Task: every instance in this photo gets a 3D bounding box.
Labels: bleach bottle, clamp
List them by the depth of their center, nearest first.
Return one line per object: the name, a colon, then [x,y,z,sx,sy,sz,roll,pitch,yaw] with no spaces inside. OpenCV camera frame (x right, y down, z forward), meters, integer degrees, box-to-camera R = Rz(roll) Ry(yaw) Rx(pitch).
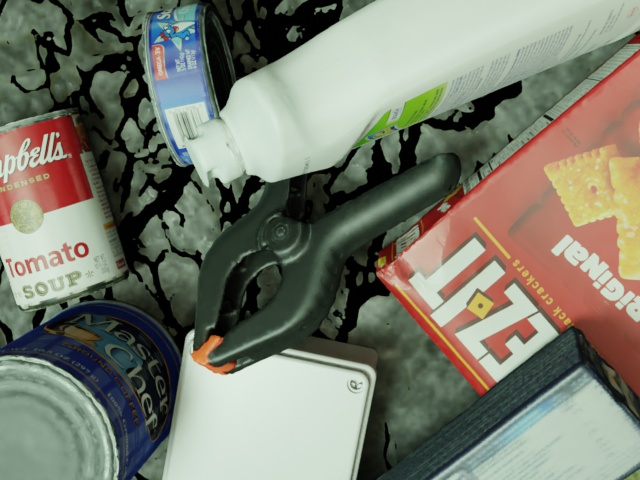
bleach bottle: [0.052,-0.094,0.521,0.250,0.102,0.068,-26,78,-10]
clamp: [-0.004,0.001,0.569,0.120,0.039,0.171,20,80,35]

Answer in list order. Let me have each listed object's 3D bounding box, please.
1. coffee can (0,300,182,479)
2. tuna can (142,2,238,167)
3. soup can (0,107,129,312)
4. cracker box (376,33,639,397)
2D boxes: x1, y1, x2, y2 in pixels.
coffee can: [-0.139,0.096,0.587,0.103,0.140,0.103,1,98,7]
tuna can: [-0.067,-0.085,0.580,0.034,0.086,0.086,-10,97,7]
soup can: [-0.156,-0.018,0.610,0.068,0.068,0.102,-15,97,9]
cracker box: [0.162,0.006,0.572,0.214,0.072,0.164,-41,92,11]
